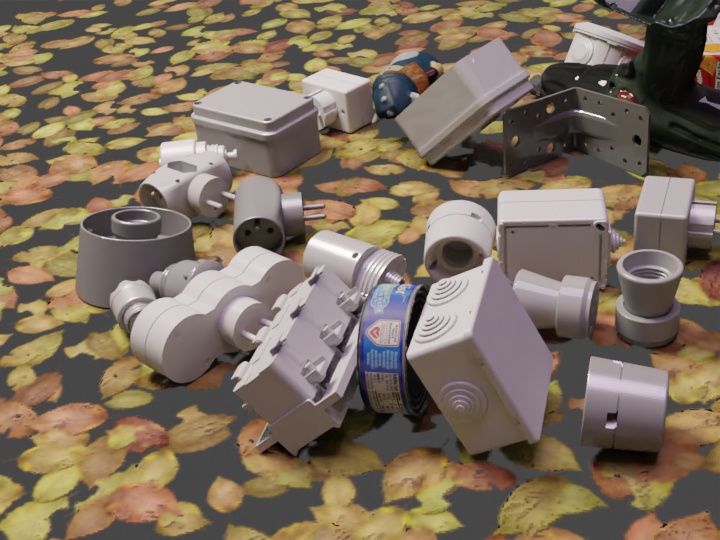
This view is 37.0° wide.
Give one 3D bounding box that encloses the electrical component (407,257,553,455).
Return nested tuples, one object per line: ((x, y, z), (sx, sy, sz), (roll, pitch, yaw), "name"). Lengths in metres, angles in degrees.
((0.076, 0.055, 0.673), (0.048, 0.099, 0.099), (-22, 23, 27), "electrical component")

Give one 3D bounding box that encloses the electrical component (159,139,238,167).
((-0.157, -0.106, 1.036), (0.078, 0.040, 0.040), (-6, 31, -1), "electrical component")

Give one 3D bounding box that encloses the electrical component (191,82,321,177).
((-0.103, -0.142, 1.069), (0.113, 0.057, 0.078), (18, 38, 34), "electrical component")

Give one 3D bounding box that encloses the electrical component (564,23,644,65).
((0.256, -0.224, 1.122), (0.080, 0.051, 0.080), (18, 14, -5), "electrical component")

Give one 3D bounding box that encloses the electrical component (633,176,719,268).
((0.257, -0.036, 0.839), (0.077, 0.047, 0.065), (6, 33, 20), "electrical component")

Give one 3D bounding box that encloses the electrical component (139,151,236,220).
((-0.145, -0.070, 0.971), (0.079, 0.043, 0.077), (20, 40, 36), "electrical component")

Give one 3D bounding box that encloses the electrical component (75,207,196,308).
((-0.186, -0.014, 0.890), (0.099, 0.064, 0.099), (3, 20, -1), "electrical component")

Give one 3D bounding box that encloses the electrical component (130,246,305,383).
((-0.090, 0.035, 0.778), (0.074, 0.052, 0.138), (22, 41, 38), "electrical component")

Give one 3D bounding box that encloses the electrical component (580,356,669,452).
((0.161, 0.083, 0.654), (0.047, 0.055, 0.055), (7, 33, 14), "electrical component")

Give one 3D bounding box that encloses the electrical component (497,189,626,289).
((0.154, -0.026, 0.826), (0.096, 0.061, 0.061), (-1, 32, 8), "electrical component")

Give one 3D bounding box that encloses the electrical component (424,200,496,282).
((0.077, -0.019, 0.838), (0.055, 0.055, 0.047), (1, 35, 11), "electrical component")

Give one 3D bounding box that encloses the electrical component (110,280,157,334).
((-0.167, 0.034, 0.812), (0.035, 0.035, 0.061), (-17, 36, -17), "electrical component")

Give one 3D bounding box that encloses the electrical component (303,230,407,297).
((0.000, 0.000, 0.829), (0.081, 0.043, 0.043), (19, 39, 35), "electrical component")

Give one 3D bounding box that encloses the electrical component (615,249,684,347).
((0.201, 0.020, 0.749), (0.045, 0.055, 0.045), (-5, 31, 3), "electrical component")

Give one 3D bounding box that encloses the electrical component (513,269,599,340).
((0.138, 0.025, 0.763), (0.055, 0.045, 0.045), (7, 34, 21), "electrical component")

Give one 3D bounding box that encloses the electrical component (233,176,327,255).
((-0.068, -0.046, 0.918), (0.079, 0.043, 0.077), (-6, 31, -1), "electrical component")

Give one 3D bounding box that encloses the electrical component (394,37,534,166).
((0.097, -0.155, 1.003), (0.078, 0.057, 0.113), (-36, 0, -40), "electrical component")

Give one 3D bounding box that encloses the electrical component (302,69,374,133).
((-0.035, -0.169, 1.111), (0.066, 0.047, 0.077), (22, 41, 38), "electrical component")

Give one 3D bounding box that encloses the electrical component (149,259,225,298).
((-0.136, 0.013, 0.833), (0.062, 0.048, 0.048), (8, 33, 35), "electrical component")

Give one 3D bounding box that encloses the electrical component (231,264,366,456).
((-0.033, 0.054, 0.714), (0.079, 0.063, 0.121), (-37, 15, 32), "electrical component")
